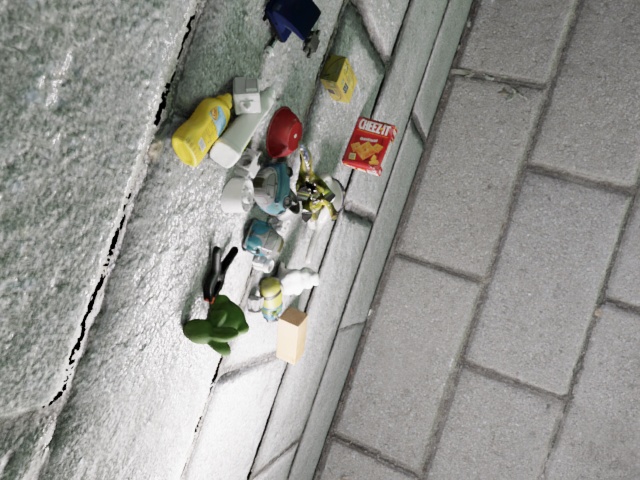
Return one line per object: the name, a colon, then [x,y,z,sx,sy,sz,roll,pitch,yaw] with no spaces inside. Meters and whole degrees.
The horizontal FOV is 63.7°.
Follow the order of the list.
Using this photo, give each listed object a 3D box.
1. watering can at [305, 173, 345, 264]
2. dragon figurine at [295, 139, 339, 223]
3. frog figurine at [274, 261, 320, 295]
watering can: [0.006,-0.098,1.942,0.228,0.104,0.341,-40,143,-58]
dragon figurine: [-0.040,-0.200,1.651,0.248,0.122,0.400,-114,-171,-49]
frog figurine: [-0.082,0.148,1.841,0.125,0.160,0.134,-55,155,-35]
